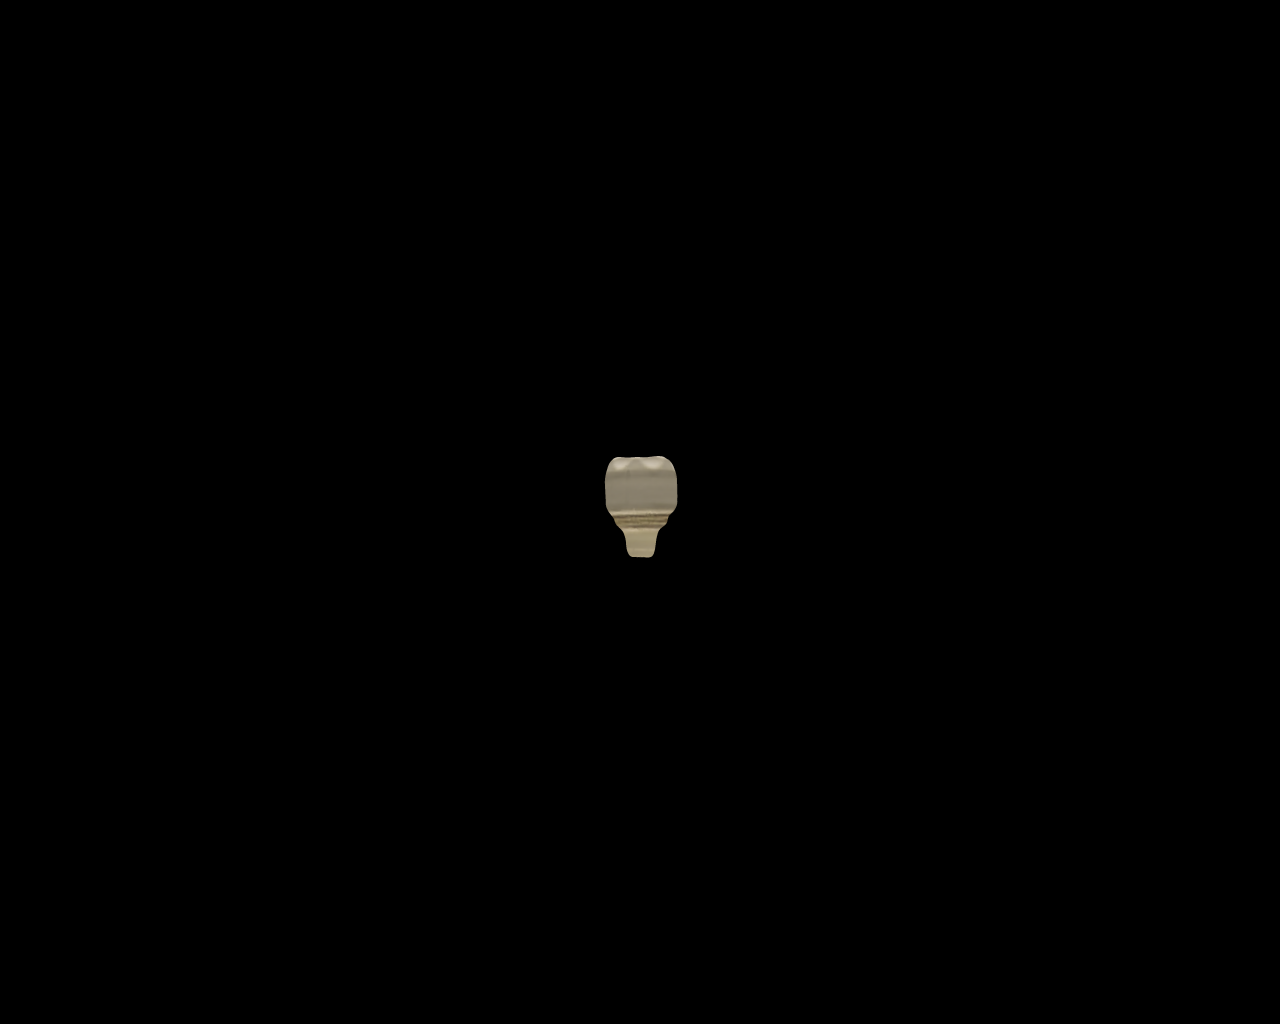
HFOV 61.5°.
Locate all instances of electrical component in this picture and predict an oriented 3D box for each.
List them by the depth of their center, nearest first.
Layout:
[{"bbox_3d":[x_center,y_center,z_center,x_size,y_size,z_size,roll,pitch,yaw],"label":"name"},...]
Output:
[{"bbox_3d":[0.001,-0.003,0.650,0.043,0.062,0.043,0,-2,0],"label":"electrical component"}]
